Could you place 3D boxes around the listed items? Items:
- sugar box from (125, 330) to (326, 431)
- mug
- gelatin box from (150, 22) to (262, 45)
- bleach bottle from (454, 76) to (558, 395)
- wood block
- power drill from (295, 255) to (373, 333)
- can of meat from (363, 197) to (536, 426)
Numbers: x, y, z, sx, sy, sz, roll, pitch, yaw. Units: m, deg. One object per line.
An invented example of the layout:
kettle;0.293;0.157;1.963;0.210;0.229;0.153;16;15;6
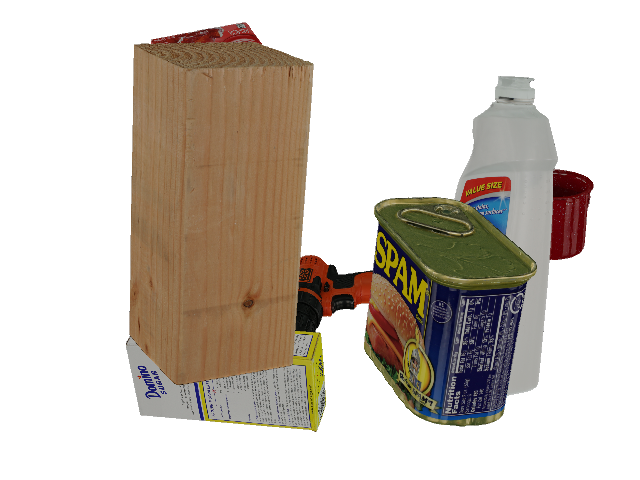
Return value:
sugar box;-0.086;0.125;0.994;0.176;0.093;0.048;5;35;12
mug;0.276;-0.033;1.249;0.117;0.081;0.093;-24;32;-39
gelatin box;-0.090;-0.149;0.894;0.089;0.030;0.073;-14;42;-16
bleach bottle;0.141;-0.007;0.868;0.067;0.251;0.103;-5;15;-33
wood block;-0.069;-0.021;0.706;0.090;0.206;0.090;-6;22;-29
power drill;0.046;0.071;1.237;0.188;0.057;0.184;0;27;7
can of meat;0.062;0.035;0.548;0.057;0.084;0.102;-3;24;-18
